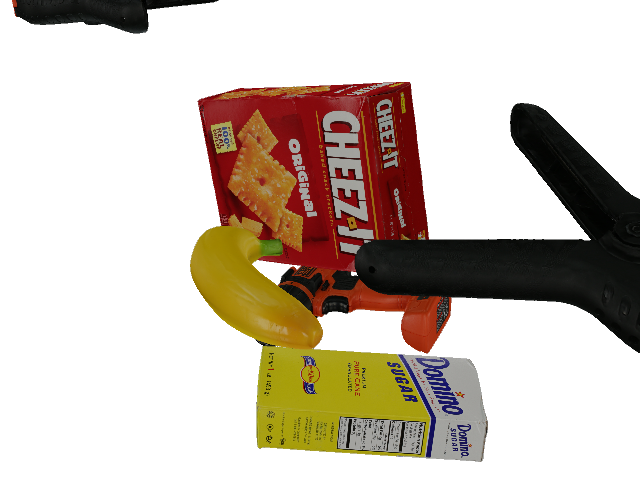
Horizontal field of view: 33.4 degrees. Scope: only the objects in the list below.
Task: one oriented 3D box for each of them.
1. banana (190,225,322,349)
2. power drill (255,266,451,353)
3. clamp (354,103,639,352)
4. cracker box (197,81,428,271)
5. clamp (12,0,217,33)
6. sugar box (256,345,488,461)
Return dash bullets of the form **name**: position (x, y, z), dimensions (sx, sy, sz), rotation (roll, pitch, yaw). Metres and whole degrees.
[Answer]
- **banana**: position (-0.047, 0.022, 0.675), dimensions (0.069, 0.037, 0.198), rotation (-3, 18, -8)
- **power drill**: position (0.037, 0.071, 1.155), dimensions (0.188, 0.057, 0.184), rotation (9, 29, 21)
- **clamp**: position (0.132, 0.012, 0.487), dimensions (0.210, 0.036, 0.164), rotation (31, 49, 31)
- **cracker box**: position (-0.010, -0.060, 0.996), dimensions (0.214, 0.164, 0.071), rotation (6, 21, 42)
- **clamp**: position (-0.161, -0.188, 0.822), dimensions (0.172, 0.039, 0.120), rotation (14, 25, 32)
- **sugar box**: position (0.038, 0.127, 0.845), dimensions (0.176, 0.048, 0.093), rotation (1, 26, -1)
